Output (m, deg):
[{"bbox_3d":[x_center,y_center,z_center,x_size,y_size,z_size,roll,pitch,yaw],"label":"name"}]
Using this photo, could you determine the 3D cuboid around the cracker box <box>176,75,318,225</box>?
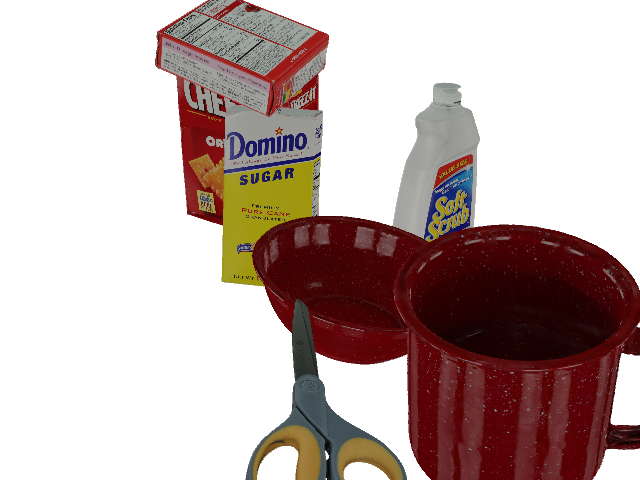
[{"bbox_3d":[-0.088,-0.112,1.292,0.164,0.214,0.072,18,39,25],"label":"cracker box"}]

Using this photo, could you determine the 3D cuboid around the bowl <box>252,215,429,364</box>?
[{"bbox_3d":[0.026,0.043,0.791,0.162,0.055,0.162,8,28,-5],"label":"bowl"}]

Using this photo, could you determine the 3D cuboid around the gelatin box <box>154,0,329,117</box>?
[{"bbox_3d":[-0.050,-0.122,0.689,0.089,0.030,0.073,24,43,17],"label":"gelatin box"}]

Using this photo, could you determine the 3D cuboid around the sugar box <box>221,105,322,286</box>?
[{"bbox_3d":[-0.049,-0.043,1.062,0.093,0.176,0.048,5,17,11],"label":"sugar box"}]

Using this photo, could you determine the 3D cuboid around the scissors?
[{"bbox_3d":[0.011,0.099,0.629,0.096,0.016,0.201,12,32,6],"label":"scissors"}]

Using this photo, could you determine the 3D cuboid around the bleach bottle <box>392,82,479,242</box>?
[{"bbox_3d":[0.126,-0.049,1.194,0.102,0.251,0.068,-9,24,-28],"label":"bleach bottle"}]

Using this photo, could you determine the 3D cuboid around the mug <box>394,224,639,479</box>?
[{"bbox_3d":[0.087,0.053,0.423,0.117,0.081,0.093,7,34,14],"label":"mug"}]
